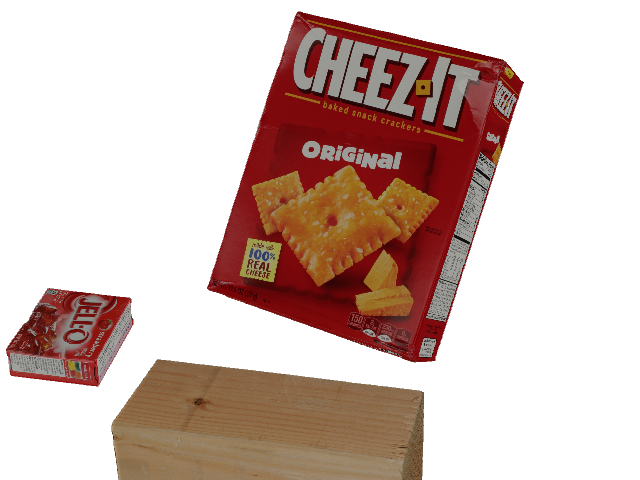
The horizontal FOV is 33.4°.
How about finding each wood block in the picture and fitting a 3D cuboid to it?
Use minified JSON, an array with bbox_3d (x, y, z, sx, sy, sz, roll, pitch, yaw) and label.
[{"bbox_3d":[-0.034,0.156,0.773,0.206,0.090,0.090,5,28,14],"label":"wood block"}]

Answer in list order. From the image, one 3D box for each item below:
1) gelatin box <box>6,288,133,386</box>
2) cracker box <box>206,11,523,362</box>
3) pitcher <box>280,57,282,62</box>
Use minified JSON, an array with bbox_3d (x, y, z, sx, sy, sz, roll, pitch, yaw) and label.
[{"bbox_3d":[-0.198,0.075,0.852,0.073,0.030,0.089,6,32,8],"label":"gelatin box"},{"bbox_3d":[0.031,-0.039,0.761,0.164,0.214,0.072,18,1,21],"label":"cracker box"},{"bbox_3d":[0.022,-0.051,0.983,0.149,0.243,0.145,-4,23,-12],"label":"pitcher"}]
